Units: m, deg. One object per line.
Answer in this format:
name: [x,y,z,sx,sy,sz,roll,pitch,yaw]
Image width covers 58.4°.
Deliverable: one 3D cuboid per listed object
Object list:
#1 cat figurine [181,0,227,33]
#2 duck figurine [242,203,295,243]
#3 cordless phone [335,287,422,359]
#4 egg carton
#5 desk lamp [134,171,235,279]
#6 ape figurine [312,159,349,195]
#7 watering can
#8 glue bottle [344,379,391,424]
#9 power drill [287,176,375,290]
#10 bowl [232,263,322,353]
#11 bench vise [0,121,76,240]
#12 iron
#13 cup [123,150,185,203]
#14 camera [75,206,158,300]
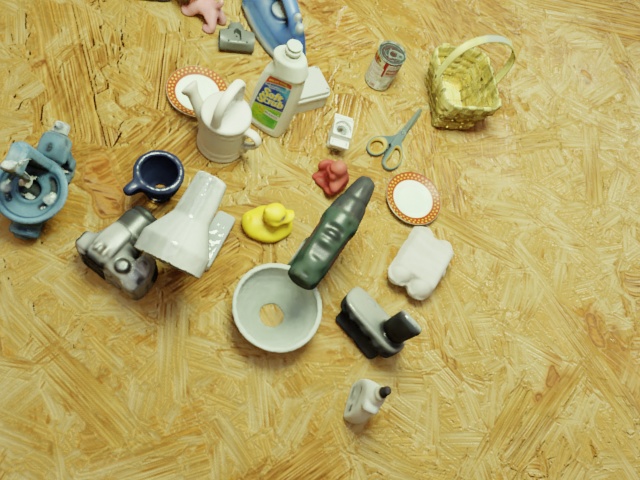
cat figurine: [-0.263,-0.541,1.260,0.128,0.117,0.067,37,63,1]
duck figurine: [-0.099,-0.043,1.122,0.105,0.086,0.077,2,68,-16]
cordless phone: [0.115,0.139,1.056,0.147,0.185,0.094,45,64,5]
egg carton: [0.208,0.048,1.185,0.107,0.069,0.150,35,63,0]
desk lamp: [-0.227,-0.017,1.003,0.118,0.213,0.203,26,64,-4]
ape figurine: [0.030,-0.138,1.196,0.076,0.092,0.078,6,67,-14]
watering can: [-0.191,-0.242,1.116,0.173,0.194,0.101,15,65,-10]
glue bottle: [0.088,0.276,0.998,0.037,0.173,0.078,24,64,-5]
power drill: [0.010,0.004,1.067,0.075,0.208,0.230,33,63,-1]
bowl: [-0.084,0.132,1.061,0.168,0.074,0.167,6,67,-14]
bench vise: [-0.490,-0.127,0.967,0.122,0.219,0.207,0,68,-16]
iron: [-0.081,-0.510,1.288,0.119,0.141,0.258,-21,76,-23]
cup: [-0.314,-0.103,1.078,0.118,0.095,0.091,-35,81,-25]
camera: [-0.339,0.010,1.021,0.143,0.100,0.137,37,63,1]
